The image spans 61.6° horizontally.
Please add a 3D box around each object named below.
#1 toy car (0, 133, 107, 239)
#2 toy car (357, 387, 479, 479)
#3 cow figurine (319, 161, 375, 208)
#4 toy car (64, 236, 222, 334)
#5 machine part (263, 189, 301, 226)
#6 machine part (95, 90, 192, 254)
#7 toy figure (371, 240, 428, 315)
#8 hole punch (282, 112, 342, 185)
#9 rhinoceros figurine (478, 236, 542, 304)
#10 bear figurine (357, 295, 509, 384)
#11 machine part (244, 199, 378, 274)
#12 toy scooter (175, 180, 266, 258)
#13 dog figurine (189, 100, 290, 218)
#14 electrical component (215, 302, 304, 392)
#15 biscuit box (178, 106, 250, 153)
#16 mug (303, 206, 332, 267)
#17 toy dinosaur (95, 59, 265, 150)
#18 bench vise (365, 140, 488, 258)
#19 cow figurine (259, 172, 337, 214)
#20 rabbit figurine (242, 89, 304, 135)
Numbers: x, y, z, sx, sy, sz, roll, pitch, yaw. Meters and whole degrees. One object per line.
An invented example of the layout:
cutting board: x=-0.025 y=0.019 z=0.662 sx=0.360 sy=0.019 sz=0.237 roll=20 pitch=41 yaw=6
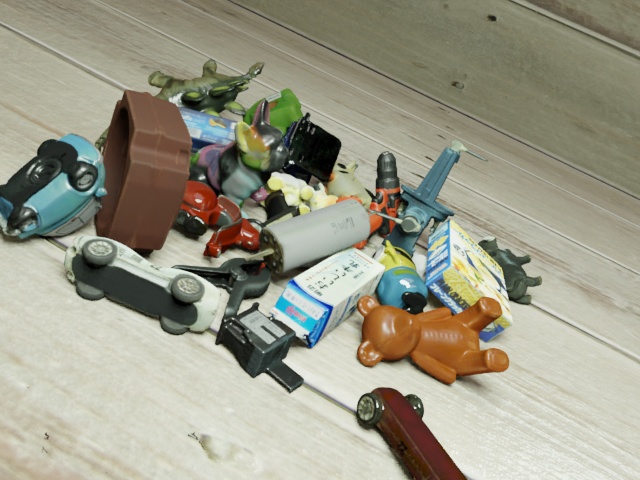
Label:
toy car: x=-0.357 y=-0.059 z=0.738 sx=0.109 sy=0.102 sz=0.161 roll=30 pitch=71 yaw=31
toy car: x=0.119 y=0.253 z=0.632 sx=0.089 sy=0.053 sz=0.202 roll=16 pitch=23 yaw=-38
cow figurine: x=0.058 y=-0.119 z=1.199 sx=0.127 sy=0.085 sz=0.195 roll=0 pitch=39 yaw=-41
toy car: x=-0.225 y=0.057 z=0.680 sx=0.202 sy=0.073 sz=0.056 roll=23 pitch=31 yaw=-2
machine part: x=-0.075 y=-0.046 z=0.978 sx=0.039 sy=0.084 sz=0.139 roll=53 pitch=5 yaw=-31
machine part: x=-0.261 y=-0.096 z=0.780 sx=0.087 sy=0.201 sz=0.201 roll=9 pitch=31 yaw=-32
toy figure: x=0.137 y=0.075 z=0.930 sx=0.089 sy=0.082 sz=0.180 roll=36 pitch=14 yaw=-25
hole punch: x=-0.033 y=-0.183 z=1.141 sx=0.115 sy=0.142 sz=0.092 roll=30 pitch=-19 yaw=-23
rhinoceros figurine: x=0.404 y=0.064 z=1.178 sx=0.112 sy=0.073 sz=0.190 roll=7 pitch=33 yaw=-11
bear figurine: x=0.158 y=0.136 z=0.791 sx=0.196 sy=0.132 sz=0.120 roll=20 pitch=56 yaw=-22
machine part: x=-0.006 y=-0.008 z=0.848 sx=0.243 sy=0.079 sz=0.079 roll=-19 pitch=48 yaw=-29
toy scooter: x=-0.179 y=-0.026 z=0.865 sx=0.184 sy=0.075 sz=0.135 roll=30 pitch=28 yaw=1
dog figurine: x=-0.145 y=-0.145 z=0.920 sx=0.192 sy=0.219 sz=0.108 roll=31 pitch=50 yaw=11
electrical component: x=-0.069 y=0.139 z=0.690 sx=0.119 sy=0.047 sz=0.075 roll=36 pitch=30 yaw=25
biscuit box: x=-0.185 y=-0.192 z=1.031 sx=0.203 sy=0.063 sz=0.059 roll=13 pitch=70 yaw=-12
mug: x=-0.002 y=-0.003 z=0.935 sx=0.081 sy=0.109 sz=0.107 roll=35 pitch=41 yaw=25
toy dinosaur: x=-0.287 y=-0.294 z=1.144 sx=0.199 sy=0.104 sz=0.471 roll=26 pitch=49 yaw=39
bench vise: x=0.206 y=-0.085 z=1.038 sx=0.129 sy=0.240 sz=0.223 roll=34 pitch=13 yaw=22
cow figurine: x=-0.044 y=-0.092 z=1.095 sx=0.167 sy=0.068 sz=0.098 roll=16 pitch=19 yaw=-20
rabbit figurine: x=-0.094 y=-0.228 z=1.222 sx=0.159 sy=0.170 sz=0.121 roll=-25 pitch=37 yaw=-2
